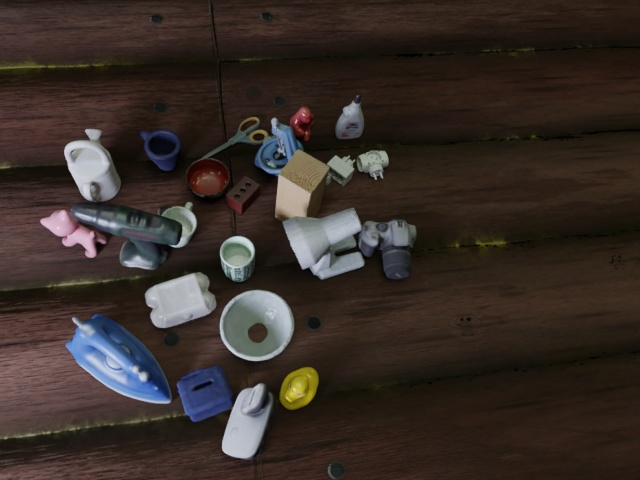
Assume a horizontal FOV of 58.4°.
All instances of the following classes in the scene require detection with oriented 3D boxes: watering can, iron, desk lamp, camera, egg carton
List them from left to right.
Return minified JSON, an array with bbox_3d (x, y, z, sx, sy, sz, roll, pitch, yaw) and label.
[{"bbox_3d":[-0.553,-0.187,1.381,0.101,0.194,0.172,-20,68,-16],"label":"watering can"},{"bbox_3d":[-0.421,0.253,1.216,0.258,0.141,0.119,34,65,9],"label":"iron"},{"bbox_3d":[-0.321,0.140,1.324,0.150,0.069,0.107,-19,68,-16],"label":"egg carton"},{"bbox_3d":[0.012,0.005,1.353,0.203,0.213,0.118,-17,68,-15],"label":"desk lamp"},{"bbox_3d":[0.175,0.022,1.429,0.143,0.101,0.137,1,64,-7],"label":"camera"}]

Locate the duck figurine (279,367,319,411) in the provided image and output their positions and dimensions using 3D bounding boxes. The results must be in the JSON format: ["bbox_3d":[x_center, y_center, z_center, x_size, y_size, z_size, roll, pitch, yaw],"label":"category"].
[{"bbox_3d":[-0.044,0.322,1.264,0.077,0.086,0.105,40,66,12],"label":"duck figurine"}]

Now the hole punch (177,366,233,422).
[{"bbox_3d":[-0.249,0.326,1.232,0.109,0.091,0.101,-20,68,-16],"label":"hole punch"}]

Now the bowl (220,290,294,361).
[{"bbox_3d":[-0.144,0.204,1.314,0.167,0.075,0.167,3,64,-6],"label":"bowl"}]

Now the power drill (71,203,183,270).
[{"bbox_3d":[-0.426,-0.010,1.305,0.229,0.208,0.075,7,64,-4],"label":"power drill"}]

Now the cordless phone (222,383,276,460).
[{"bbox_3d":[-0.143,0.368,1.173,0.094,0.185,0.147,15,63,0],"label":"cordless phone"}]

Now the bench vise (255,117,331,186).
[{"bbox_3d":[-0.063,-0.218,1.447,0.207,0.220,0.121,12,63,-1],"label":"bench vise"}]

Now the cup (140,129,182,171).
[{"bbox_3d":[-0.410,-0.229,1.476,0.117,0.095,0.092,31,65,8],"label":"cup"}]

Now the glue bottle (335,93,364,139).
[{"bbox_3d":[0.089,-0.337,1.550,0.078,0.173,0.037,-10,66,-12],"label":"glue bottle"}]

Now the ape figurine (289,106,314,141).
[{"bbox_3d":[-0.046,-0.329,1.574,0.078,0.092,0.076,-40,75,-22],"label":"ape figurine"}]

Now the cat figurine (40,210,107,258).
[{"bbox_3d":[-0.578,-0.026,1.343,0.127,0.118,0.067,22,64,4],"label":"cat figurine"}]
